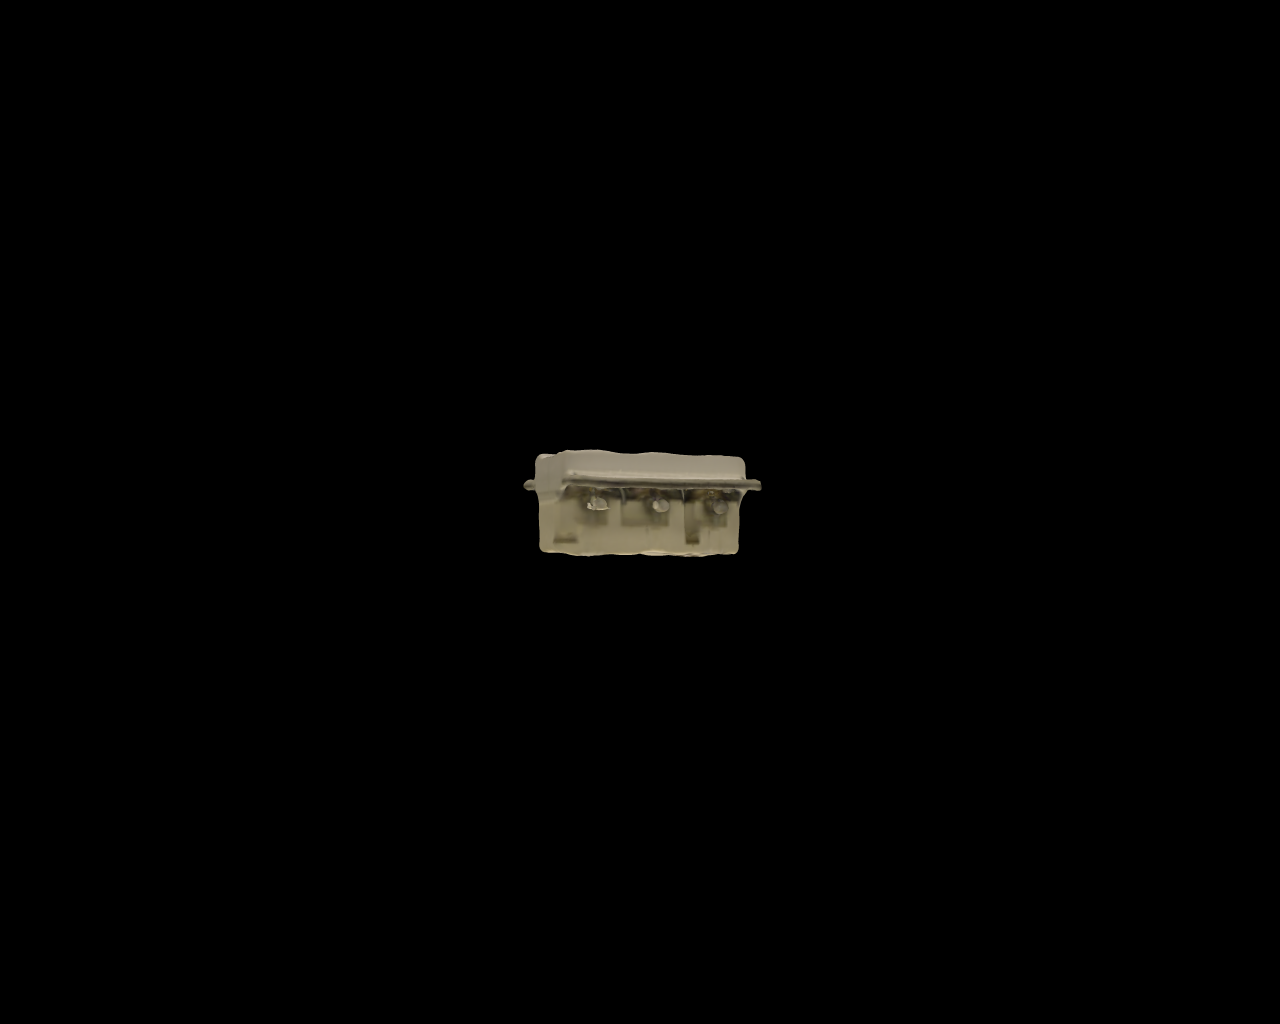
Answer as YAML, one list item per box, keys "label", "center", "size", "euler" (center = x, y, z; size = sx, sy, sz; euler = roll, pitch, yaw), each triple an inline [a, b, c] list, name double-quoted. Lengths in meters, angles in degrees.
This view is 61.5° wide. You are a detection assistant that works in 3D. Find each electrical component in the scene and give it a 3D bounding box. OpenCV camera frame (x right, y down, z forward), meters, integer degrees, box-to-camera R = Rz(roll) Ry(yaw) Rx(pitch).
- label: "electrical component"
  center: [0.001, -0.003, 0.650]
  size: [0.121, 0.063, 0.078]
  euler: [2, -3, -27]
